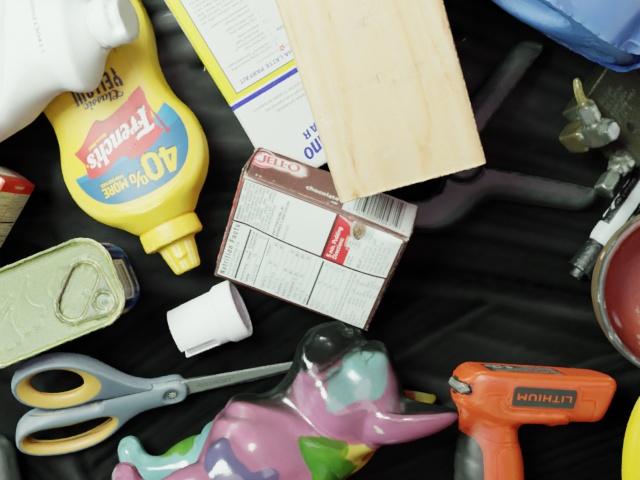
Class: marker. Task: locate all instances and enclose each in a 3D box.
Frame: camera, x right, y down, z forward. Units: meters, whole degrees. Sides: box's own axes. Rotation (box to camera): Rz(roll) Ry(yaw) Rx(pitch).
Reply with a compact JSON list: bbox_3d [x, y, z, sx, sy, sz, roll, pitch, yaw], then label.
[{"bbox_3d":[0.208,-0.024,0.724,0.020,0.020,0.121,36,90,-1],"label":"marker"}]

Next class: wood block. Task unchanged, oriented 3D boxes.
[{"bbox_3d":[0.024,-0.140,0.616,0.090,0.091,0.206,-15,109,9],"label":"wood block"}]

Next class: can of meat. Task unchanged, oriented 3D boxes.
[{"bbox_3d":[-0.171,0.039,0.689,0.102,0.084,0.057,-22,90,0],"label":"can of meat"}]

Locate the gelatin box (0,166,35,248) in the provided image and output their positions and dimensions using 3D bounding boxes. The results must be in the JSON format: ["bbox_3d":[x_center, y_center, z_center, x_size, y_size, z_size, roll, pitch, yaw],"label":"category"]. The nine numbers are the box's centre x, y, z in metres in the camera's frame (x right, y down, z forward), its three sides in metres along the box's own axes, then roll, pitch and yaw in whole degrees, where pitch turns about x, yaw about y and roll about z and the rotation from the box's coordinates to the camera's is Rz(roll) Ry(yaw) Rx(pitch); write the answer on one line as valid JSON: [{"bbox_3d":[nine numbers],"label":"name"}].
[{"bbox_3d":[-0.228,-0.007,0.694,0.030,0.073,0.089,31,91,0],"label":"gelatin box"}]

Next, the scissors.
[{"bbox_3d":[-0.111,0.089,0.702,0.202,0.016,0.096,-21,133,0],"label":"scissors"}]

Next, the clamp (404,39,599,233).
[{"bbox_3d":[0.102,-0.046,0.715,0.171,0.039,0.120,-30,86,-3],"label":"clamp"}]

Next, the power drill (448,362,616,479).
[{"bbox_3d":[0.148,0.179,0.705,0.184,0.057,0.187,5,89,-7],"label":"power drill"}]

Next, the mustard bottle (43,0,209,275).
[{"bbox_3d":[-0.128,-0.067,0.703,0.096,0.058,0.191,-26,91,0],"label":"mustard bottle"}]

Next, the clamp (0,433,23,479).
[{"bbox_3d":[-0.215,0.257,0.713,0.164,0.036,0.210,-38,90,0],"label":"clamp"}]

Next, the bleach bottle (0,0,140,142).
[{"bbox_3d":[-0.226,-0.091,0.663,0.251,0.068,0.102,-16,90,17],"label":"bleach bottle"}]

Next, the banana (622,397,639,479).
[{"bbox_3d":[0.221,0.161,0.661,0.070,0.037,0.198,5,99,38],"label":"banana"}]

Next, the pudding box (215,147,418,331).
[{"bbox_3d":[-0.004,0.001,0.691,0.113,0.039,0.090,22,131,1],"label":"pudding box"}]

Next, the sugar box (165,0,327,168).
[{"bbox_3d":[-0.033,-0.132,0.689,0.093,0.048,0.176,-31,109,0],"label":"sugar box"}]

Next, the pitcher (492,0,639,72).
[{"bbox_3d":[0.179,-0.234,0.612,0.149,0.145,0.243,29,99,-22],"label":"pitcher"}]
